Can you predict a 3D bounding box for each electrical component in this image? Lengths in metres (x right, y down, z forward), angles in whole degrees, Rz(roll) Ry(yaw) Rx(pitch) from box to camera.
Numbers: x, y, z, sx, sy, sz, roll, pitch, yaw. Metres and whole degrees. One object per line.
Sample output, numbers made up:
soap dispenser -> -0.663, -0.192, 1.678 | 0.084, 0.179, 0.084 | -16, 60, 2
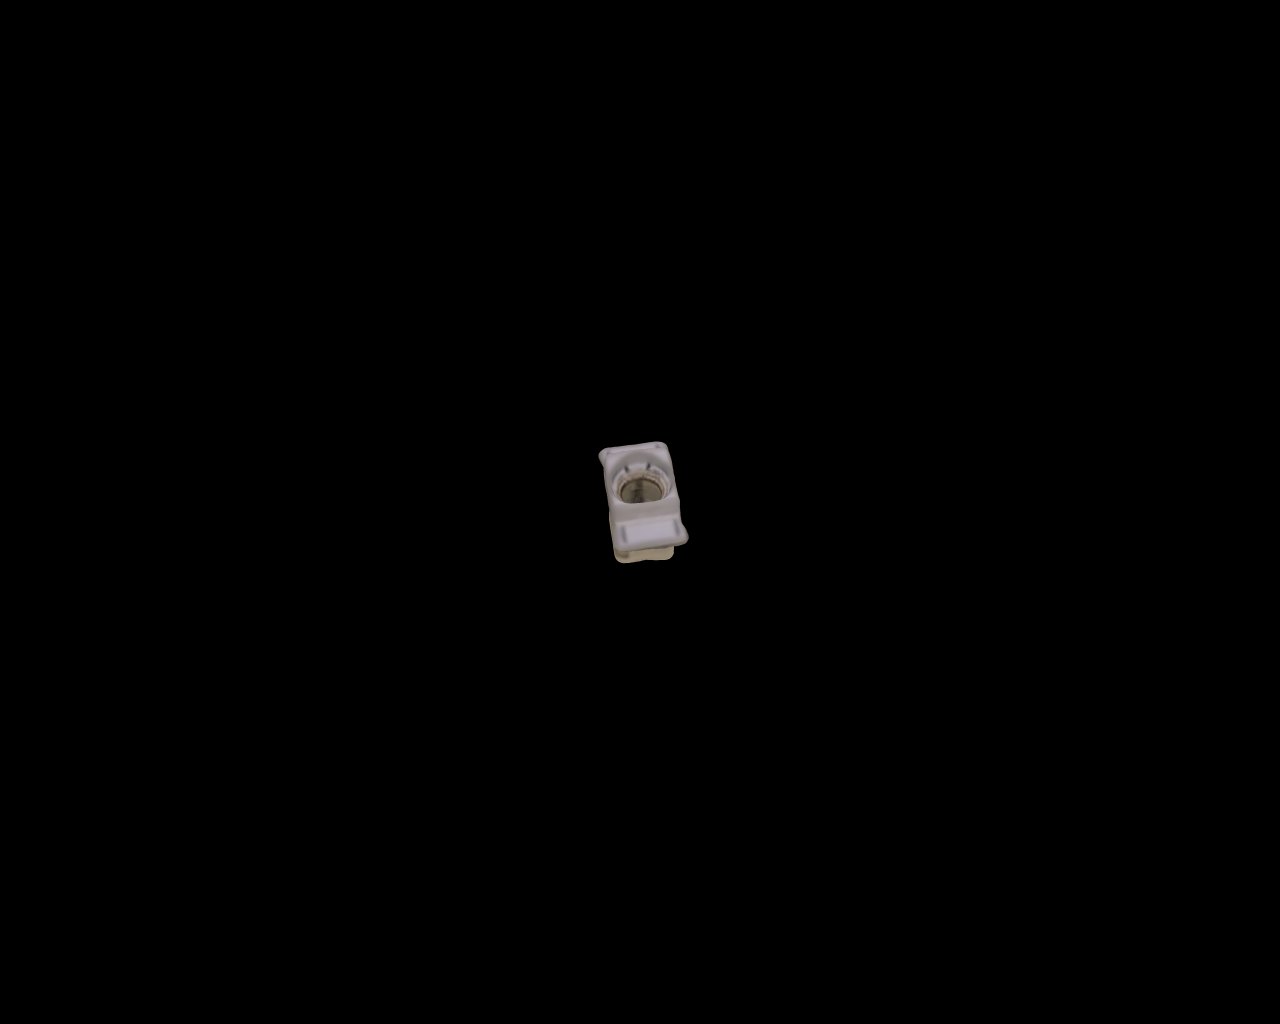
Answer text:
electrical component -> 0.001, -0.003, 0.650 | 0.042, 0.081, 0.063 | -5, -39, -4
